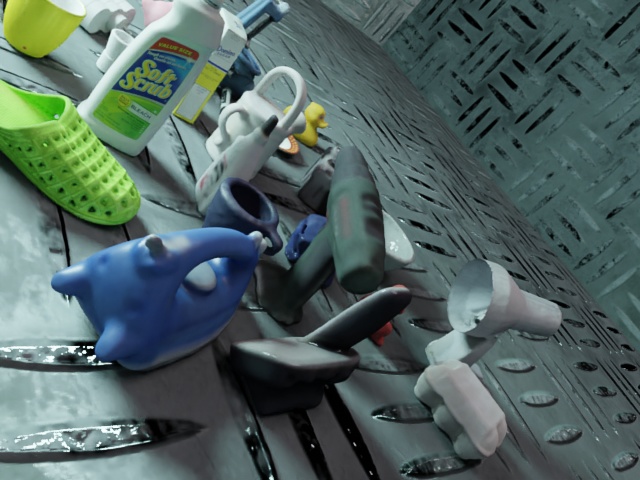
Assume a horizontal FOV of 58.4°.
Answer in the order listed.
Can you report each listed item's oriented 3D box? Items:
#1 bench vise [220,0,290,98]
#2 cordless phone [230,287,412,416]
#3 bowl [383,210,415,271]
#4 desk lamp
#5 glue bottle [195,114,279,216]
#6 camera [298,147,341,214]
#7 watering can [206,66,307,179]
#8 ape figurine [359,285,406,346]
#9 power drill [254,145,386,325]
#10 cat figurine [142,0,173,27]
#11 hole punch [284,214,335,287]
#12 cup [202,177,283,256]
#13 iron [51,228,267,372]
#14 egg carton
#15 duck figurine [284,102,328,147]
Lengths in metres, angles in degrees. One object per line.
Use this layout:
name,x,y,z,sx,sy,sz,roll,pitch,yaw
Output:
bench vise,-0.168,-0.395,1.112,0.208,0.219,0.121,7,43,-54
cordless phone,0.005,0.103,0.631,0.148,0.184,0.094,5,45,-55
bowl,0.093,0.001,1.070,0.168,0.074,0.167,35,26,-20
desk lamp,0.274,0.150,0.945,0.204,0.213,0.118,32,27,-25
glue bottle,-0.113,-0.109,0.800,0.037,0.173,0.078,24,31,-38
camera,0.042,-0.106,1.128,0.137,0.100,0.143,39,24,-11
watering can,-0.092,-0.203,0.957,0.101,0.193,0.173,45,24,2
ape figurine,0.104,0.107,0.895,0.076,0.092,0.078,48,24,8
power drill,0.003,0.003,0.760,0.076,0.208,0.229,28,29,-33
cat figurine,-0.273,-0.375,1.039,0.128,0.117,0.067,37,25,-16
hole punch,0.008,0.003,0.911,0.101,0.091,0.108,40,24,-11
cup,-0.106,-0.010,0.747,0.117,0.094,0.092,50,25,13
iron,-0.126,0.033,0.590,0.118,0.141,0.259,51,25,14
egg carton,0.214,0.252,0.863,0.150,0.069,0.107,54,26,20
duck figurine,-0.029,-0.276,1.305,0.105,0.086,0.077,39,25,-13
